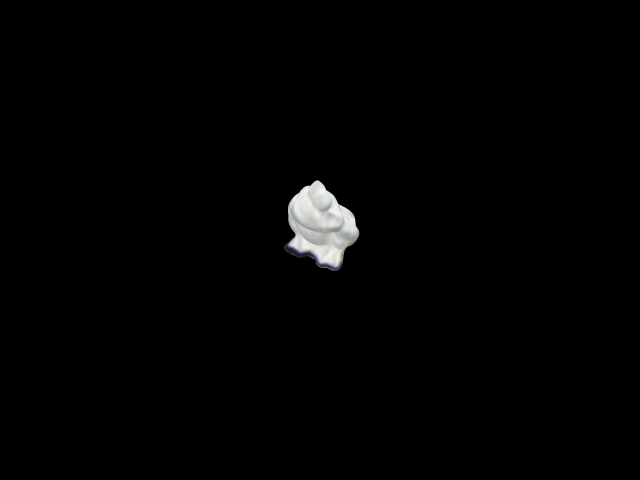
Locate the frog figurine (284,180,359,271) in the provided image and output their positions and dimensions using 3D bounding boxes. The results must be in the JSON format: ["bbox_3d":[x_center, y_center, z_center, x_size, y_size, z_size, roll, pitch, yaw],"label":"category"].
[{"bbox_3d":[0.003,-0.043,0.850,0.124,0.155,0.139,-26,47,-27],"label":"frog figurine"}]
